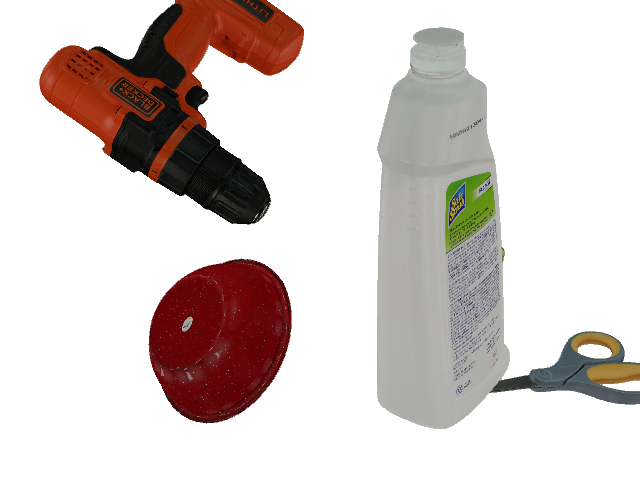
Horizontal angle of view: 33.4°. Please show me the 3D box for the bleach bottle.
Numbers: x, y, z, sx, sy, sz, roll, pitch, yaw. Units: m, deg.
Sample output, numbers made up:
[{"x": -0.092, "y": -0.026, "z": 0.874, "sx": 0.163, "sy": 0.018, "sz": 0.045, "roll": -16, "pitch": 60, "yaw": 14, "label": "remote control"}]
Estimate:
[{"x": 0.076, "y": -0.009, "z": 0.659, "sx": 0.068, "sy": 0.251, "sz": 0.102, "roll": 17, "pitch": 36, "yaw": 30, "label": "bleach bottle"}]

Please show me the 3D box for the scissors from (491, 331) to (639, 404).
[{"x": 0.185, "y": 0.104, "z": 0.885, "sx": 0.201, "sy": 0.016, "sz": 0.096, "roll": 4, "pitch": 29, "yaw": -8, "label": "scissors"}]

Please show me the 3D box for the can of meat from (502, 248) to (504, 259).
[{"x": 0.119, "y": 0.030, "z": 1.053, "sx": 0.084, "sy": 0.057, "sz": 0.101, "roll": 26, "pitch": 44, "yaw": 27, "label": "can of meat"}]

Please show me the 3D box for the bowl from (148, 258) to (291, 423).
[{"x": -0.106, "y": 0.084, "z": 0.985, "sx": 0.162, "sy": 0.162, "sz": 0.055, "roll": 0, "pitch": -22, "yaw": 39, "label": "bowl"}]

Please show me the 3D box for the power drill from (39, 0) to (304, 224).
[{"x": -0.085, "y": -0.114, "z": 0.793, "sx": 0.184, "sy": 0.187, "sz": 0.057, "roll": 36, "pitch": -42, "yaw": -2, "label": "power drill"}]
